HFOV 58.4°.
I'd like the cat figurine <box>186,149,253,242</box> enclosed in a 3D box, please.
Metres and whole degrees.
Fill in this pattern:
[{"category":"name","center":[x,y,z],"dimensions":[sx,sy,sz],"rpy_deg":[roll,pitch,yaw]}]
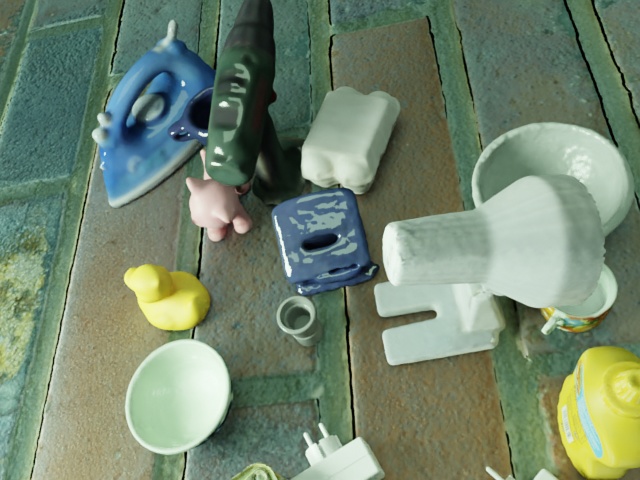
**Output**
[{"category":"cat figurine","center":[-0.133,-0.058,0.730],"dimensions":[0.067,0.118,0.127],"rpy_deg":[-16,60,6]}]

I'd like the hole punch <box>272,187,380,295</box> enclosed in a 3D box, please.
[{"category":"hole punch","center":[0.006,0.002,0.678],"dimensions":[0.108,0.091,0.101],"rpy_deg":[-15,60,6]}]

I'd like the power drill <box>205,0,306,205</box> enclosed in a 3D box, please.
[{"category":"power drill","center":[-0.074,-0.150,0.712],"dimensions":[0.075,0.209,0.229],"rpy_deg":[2,63,16]}]

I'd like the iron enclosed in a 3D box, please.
[{"category":"iron","center":[-0.245,-0.180,0.810],"dimensions":[0.118,0.142,0.258],"rpy_deg":[25,71,25]}]

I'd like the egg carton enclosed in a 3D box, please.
[{"category":"egg carton","center":[0.040,-0.134,0.756],"dimensions":[0.107,0.069,0.150],"rpy_deg":[13,66,20]}]

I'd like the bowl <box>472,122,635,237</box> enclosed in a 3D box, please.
[{"category":"bowl","center":[0.258,-0.048,0.651],"dimensions":[0.167,0.075,0.167],"rpy_deg":[-6,61,11]}]

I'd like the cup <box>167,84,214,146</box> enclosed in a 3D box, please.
[{"category":"cup","center":[-0.141,-0.148,0.794],"dimensions":[0.117,0.095,0.091],"rpy_deg":[-23,59,1]}]

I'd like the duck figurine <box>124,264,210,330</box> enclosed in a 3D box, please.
[{"category":"duck figurine","center":[-0.191,0.062,0.698],"dimensions":[0.104,0.086,0.077],"rpy_deg":[18,68,22]}]

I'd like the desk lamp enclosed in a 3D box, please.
[{"category":"desk lamp","center":[0.146,0.035,0.554],"dimensions":[0.203,0.214,0.118],"rpy_deg":[-13,60,7]}]
